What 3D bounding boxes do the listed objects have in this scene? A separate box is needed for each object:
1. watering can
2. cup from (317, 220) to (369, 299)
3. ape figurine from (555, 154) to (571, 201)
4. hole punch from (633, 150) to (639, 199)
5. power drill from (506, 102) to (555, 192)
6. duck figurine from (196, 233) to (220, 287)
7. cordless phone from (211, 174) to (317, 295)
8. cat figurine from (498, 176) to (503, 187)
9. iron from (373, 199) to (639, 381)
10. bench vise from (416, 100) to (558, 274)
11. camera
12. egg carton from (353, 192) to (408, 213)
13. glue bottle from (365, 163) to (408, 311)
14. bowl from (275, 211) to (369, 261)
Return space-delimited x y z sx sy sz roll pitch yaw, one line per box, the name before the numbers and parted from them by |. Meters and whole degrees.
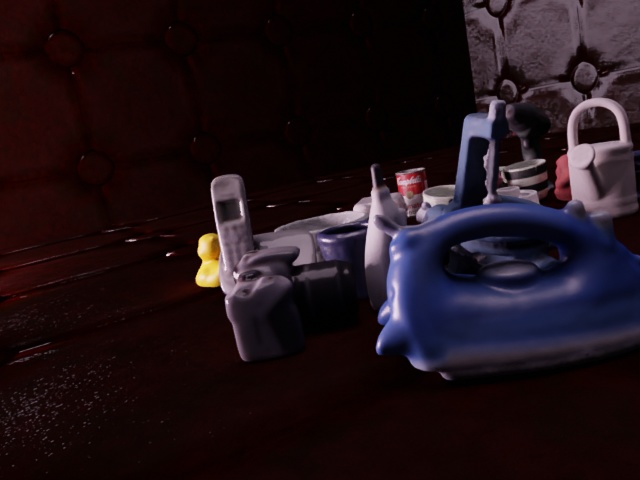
watering can | 0.462 -0.136 0.944 0.100 0.194 0.173 -6 11 21
cup | 0.059 0.025 0.758 0.118 0.095 0.091 -15 11 -23
ape figurine | 0.495 -0.126 1.143 0.078 0.092 0.076 -17 12 -31
hole punch | 0.588 -0.122 1.031 0.108 0.091 0.101 -2 13 37
power drill | 0.469 -0.208 1.286 0.075 0.208 0.230 -3 13 36
duck figurine | -0.181 0.032 0.991 0.078 0.086 0.104 -17 12 -31
cordless phone | -0.086 -0.011 0.846 0.147 0.185 0.094 -10 11 1
cat figurine | 0.340 -0.118 1.184 0.067 0.118 0.128 -4 12 30
iron | 0.171 0.029 0.497 0.258 0.141 0.119 -9 11 7
bench vise | 0.170 -0.043 0.665 0.122 0.220 0.206 -20 14 -41
camera | -0.027 0.058 0.650 0.136 0.101 0.143 -10 10 4
egg carton | 0.126 -0.053 1.184 0.107 0.069 0.150 -8 11 15
glue bottle | 0.081 -0.006 0.684 0.078 0.173 0.037 -20 14 -41
bowl | 0.009 0.004 0.982 0.167 0.075 0.167 -10 10 2
